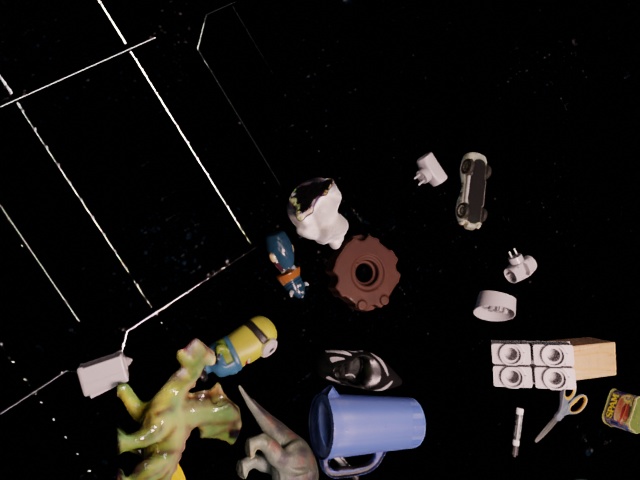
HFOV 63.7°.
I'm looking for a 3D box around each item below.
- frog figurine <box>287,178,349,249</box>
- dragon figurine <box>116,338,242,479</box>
[{"bbox_3d":[0.004,-0.059,1.169,0.123,0.139,0.156,11,-26,35],"label":"frog figurine"},{"bbox_3d":[-0.262,0.380,0.978,0.243,0.407,0.123,-4,12,-25],"label":"dragon figurine"}]
